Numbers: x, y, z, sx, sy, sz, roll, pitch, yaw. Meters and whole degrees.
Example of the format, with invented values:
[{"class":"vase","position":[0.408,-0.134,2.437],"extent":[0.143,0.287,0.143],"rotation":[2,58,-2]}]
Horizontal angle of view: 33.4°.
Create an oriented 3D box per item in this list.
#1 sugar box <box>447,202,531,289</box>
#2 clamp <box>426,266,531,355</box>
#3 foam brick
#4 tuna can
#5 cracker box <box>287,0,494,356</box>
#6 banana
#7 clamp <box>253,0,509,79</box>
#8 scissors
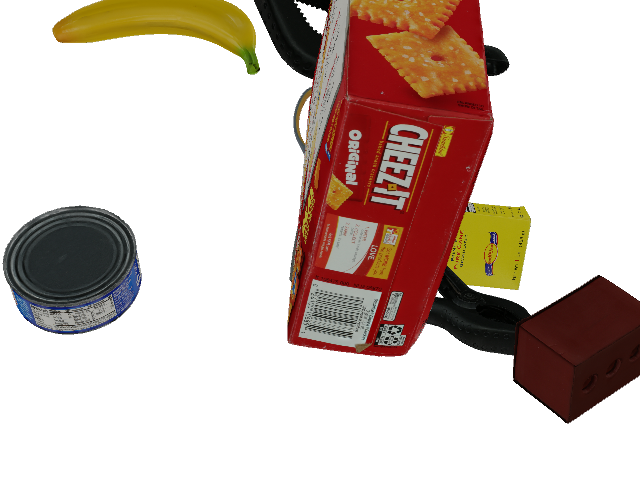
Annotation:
[{"class":"sugar box","position":[0.147,0.002,1.233],"extent":[0.176,0.093,0.048],"rotation":[4,23,-3]},{"class":"clamp","position":[0.139,0.063,1.017],"extent":[0.172,0.039,0.120],"rotation":[21,35,26]},{"class":"foam brick","position":[0.169,0.069,0.685],"extent":[0.078,0.053,0.051],"rotation":[-27,42,-26]},{"class":"tuna can","position":[-0.161,0.019,0.699],"extent":[0.086,0.086,0.034],"rotation":[0,-42,1]},{"class":"cracker box","position":[0.034,-0.072,0.560],"extent":[0.072,0.213,0.164],"rotation":[9,-45,-4]},{"class":"banana","position":[-0.137,-0.191,0.938],"extent":[0.198,0.037,0.069],"rotation":[10,47,16]},{"class":"clamp","position":[0.029,-0.132,0.795],"extent":[0.210,0.164,0.036],"rotation":[31,-30,-7]},{"class":"scissors","position":[0.013,-0.059,1.079],"extent":[0.096,0.202,0.016],"rotation":[-2,-11,-1]}]
